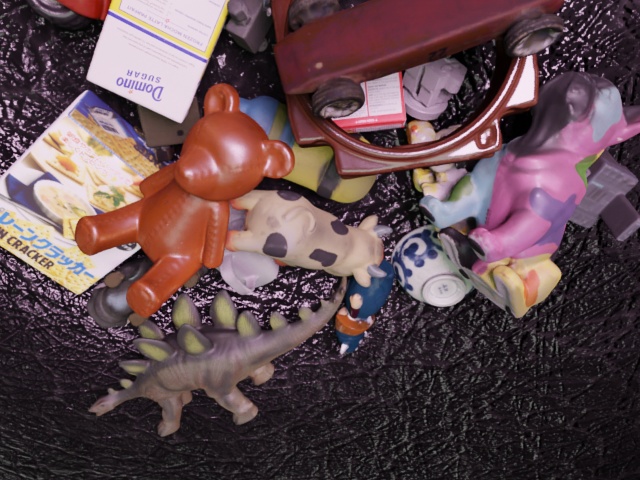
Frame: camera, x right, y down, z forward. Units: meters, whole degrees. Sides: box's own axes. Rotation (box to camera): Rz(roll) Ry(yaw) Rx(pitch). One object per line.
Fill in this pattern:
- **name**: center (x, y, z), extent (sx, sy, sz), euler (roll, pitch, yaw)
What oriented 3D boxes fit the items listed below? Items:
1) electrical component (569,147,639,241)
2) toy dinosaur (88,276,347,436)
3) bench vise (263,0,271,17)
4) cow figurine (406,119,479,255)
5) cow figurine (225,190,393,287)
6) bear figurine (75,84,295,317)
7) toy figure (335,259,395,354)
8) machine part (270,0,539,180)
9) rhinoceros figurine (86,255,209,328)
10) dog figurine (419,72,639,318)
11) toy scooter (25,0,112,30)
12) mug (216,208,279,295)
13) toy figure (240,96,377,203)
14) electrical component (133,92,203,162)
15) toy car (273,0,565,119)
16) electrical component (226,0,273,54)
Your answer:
- **electrical component**: center (0.285, -0.051, 0.564), extent (0.048, 0.119, 0.074), euler (21, 130, -15)
- **toy dinosaur**: center (-0.153, 0.171, 0.780), extent (0.472, 0.105, 0.198), euler (-21, 123, 13)
- **bench vise**: center (-0.025, -0.297, 0.337), extent (0.240, 0.129, 0.223), euler (34, 86, -14)
- **cow figurine**: center (0.154, -0.068, 0.588), extent (0.098, 0.068, 0.167), euler (-20, 130, 10)
- **cow figurine**: center (-0.001, -0.002, 0.613), extent (0.127, 0.085, 0.194), euler (4, 168, 33)
- **bear figurine**: center (-0.123, -0.037, 0.498), extent (0.120, 0.132, 0.196), euler (49, 132, 3)
- **toy figure**: center (0.056, 0.091, 0.730), extent (0.064, 0.058, 0.154), euler (1, 130, -27)
- **machine part**: center (0.068, -0.158, 0.447), extent (0.202, 0.087, 0.200), euler (-7, 97, 10)
- **rhinoceros figurine**: center (-0.221, 0.050, 0.682), extent (0.190, 0.112, 0.073), euler (-34, 105, 13)
- **dog figurine**: center (0.223, -0.051, 0.524), extent (0.219, 0.109, 0.191), euler (-40, 127, -1)
- **toy scooter**: center (-0.227, -0.272, 0.430), extent (0.135, 0.075, 0.183), euler (-36, 115, 27)
- **mug**: center (-0.091, 0.018, 0.651), extent (0.081, 0.110, 0.107), euler (-26, 137, 12)
- **toy figure**: center (-0.026, -0.094, 0.559), extent (0.180, 0.089, 0.082), euler (20, 136, -17)
- **electrical component**: center (-0.163, -0.134, 0.562), extent (0.078, 0.045, 0.102), euler (-15, 131, -7)
- **toy car**: center (0.067, -0.149, 0.378), extent (0.202, 0.089, 0.053), euler (-18, 170, 10)
- **electrical component**: center (-0.056, -0.206, 0.484), extent (0.021, 0.094, 0.063), euler (30, 92, 7)
